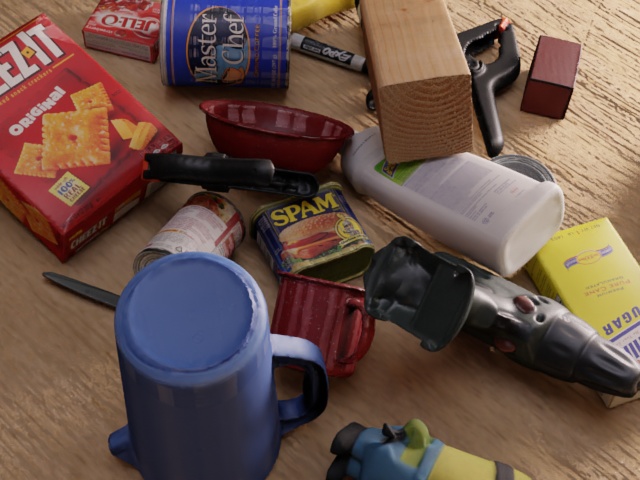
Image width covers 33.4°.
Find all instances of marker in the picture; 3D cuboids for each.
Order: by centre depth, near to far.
[{"bbox_3d":[0.021,-0.213,1.237,0.121,0.020,0.020,21,54,12],"label":"marker"}]

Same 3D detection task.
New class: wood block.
[{"bbox_3d":[0.097,-0.177,1.106,0.090,0.091,0.206,-8,38,2],"label":"wood block"}]

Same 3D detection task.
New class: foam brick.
[{"bbox_3d":[0.262,-0.185,1.209,0.051,0.053,0.078,14,53,8],"label":"foam brick"}]

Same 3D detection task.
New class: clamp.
[{"bbox_3d":[-0.088,-0.062,1.019,0.172,0.120,0.039,9,84,31],"label":"clamp"},{"bbox_3d":[0.158,-0.188,1.215,0.165,0.036,0.209,20,53,15],"label":"clamp"}]

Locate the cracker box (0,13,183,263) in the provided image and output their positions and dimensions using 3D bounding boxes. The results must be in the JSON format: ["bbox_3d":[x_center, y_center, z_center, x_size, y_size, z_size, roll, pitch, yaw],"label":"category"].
[{"bbox_3d":[-0.270,-0.108,1.078,0.214,0.072,0.164,43,61,9],"label":"cracker box"}]

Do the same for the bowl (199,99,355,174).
[{"bbox_3d":[-0.048,-0.101,1.097,0.162,0.055,0.162,10,16,-3],"label":"bowl"}]

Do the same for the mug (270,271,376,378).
[{"bbox_3d":[0.006,0.077,0.949,0.117,0.093,0.081,9,87,48],"label":"mug"}]

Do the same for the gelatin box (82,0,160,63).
[{"bbox_3d":[-0.221,-0.249,1.242,0.089,0.030,0.073,14,53,7],"label":"gelatin box"}]

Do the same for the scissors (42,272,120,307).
[{"bbox_3d":[-0.161,0.055,1.022,0.202,0.016,0.096,32,56,20],"label":"scissors"}]

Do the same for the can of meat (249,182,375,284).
[{"bbox_3d":[-0.007,0.001,1.048,0.102,0.057,0.084,-19,58,-18],"label":"can of meat"}]

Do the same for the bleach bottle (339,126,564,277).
[{"bbox_3d":[0.115,-0.059,1.077,0.102,0.068,0.251,-41,51,-21],"label":"bleach bottle"}]

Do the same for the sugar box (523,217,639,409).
[{"bbox_3d":[0.275,0.066,1.022,0.093,0.048,0.176,-17,54,-13],"label":"sugar box"}]

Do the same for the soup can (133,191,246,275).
[{"bbox_3d":[-0.123,0.009,1.014,0.068,0.068,0.102,22,42,13],"label":"soup can"}]

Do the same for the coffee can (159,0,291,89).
[{"bbox_3d":[-0.103,-0.220,1.182,0.140,0.103,0.103,1,52,-3],"label":"coffee can"}]

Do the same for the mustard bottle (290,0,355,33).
[{"bbox_3d":[0.015,-0.313,1.288,0.191,0.058,0.096,-25,49,-21],"label":"mustard bottle"}]

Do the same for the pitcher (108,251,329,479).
[{"bbox_3d":[-0.084,0.110,0.841,0.145,0.243,0.149,32,62,15],"label":"pitcher"}]

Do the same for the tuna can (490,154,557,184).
[{"bbox_3d":[0.203,-0.048,1.113,0.086,0.034,0.086,2,53,-3],"label":"tuna can"}]
